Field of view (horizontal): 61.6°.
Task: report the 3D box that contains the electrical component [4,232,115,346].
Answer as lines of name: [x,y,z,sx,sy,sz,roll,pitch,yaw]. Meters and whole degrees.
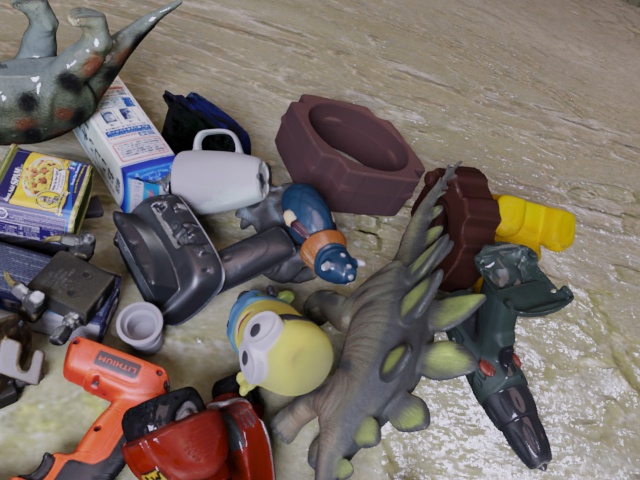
electrical component: [-0.242,0.040,0.508,0.078,0.045,0.102,29,45,3]

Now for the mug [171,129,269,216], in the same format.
mug: [-0.119,-0.084,0.673,0.107,0.080,0.109,0,79,13]

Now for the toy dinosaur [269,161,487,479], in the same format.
toy dinosaur: [0.076,0.088,0.578,0.105,0.198,0.471,40,46,-24]

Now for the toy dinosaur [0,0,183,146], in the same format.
toy dinosaur: [-0.350,-0.171,0.617,0.405,0.192,0.131,-13,50,-23]

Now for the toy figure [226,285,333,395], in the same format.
toy figure: [-0.047,0.096,0.552,0.089,0.180,0.082,-3,96,-16]

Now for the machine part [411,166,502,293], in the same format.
machine part: [0.181,-0.015,0.756,0.056,0.179,0.179,5,48,-16]

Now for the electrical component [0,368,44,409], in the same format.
electrical component: [-0.311,0.128,0.496,0.094,0.021,0.063,-23,62,-35]

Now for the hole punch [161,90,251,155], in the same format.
hole punch: [-0.154,-0.137,0.754,0.142,0.115,0.092,40,37,12]

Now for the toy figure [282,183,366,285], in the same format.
toy figure: [0.000,-0.003,0.632,0.064,0.057,0.155,-19,53,-10]

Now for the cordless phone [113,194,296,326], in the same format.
cordless phone: [-0.132,0.000,0.627,0.184,0.088,0.147,-24,61,-26]

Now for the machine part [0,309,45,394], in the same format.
machine part: [-0.347,0.078,0.463,0.243,0.079,0.079,16,44,7]

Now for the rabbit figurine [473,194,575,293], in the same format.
rabbit figurine: [0.260,0.023,0.783,0.122,0.173,0.162,8,3,-19]

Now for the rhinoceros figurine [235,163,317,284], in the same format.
rhinoceros figurine: [-0.058,-0.024,0.725,0.112,0.073,0.190,-5,54,-15]

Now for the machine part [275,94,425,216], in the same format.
machine part: [0.044,-0.130,0.837,0.201,0.087,0.202,3,43,-33]

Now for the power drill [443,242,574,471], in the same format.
power drill: [0.221,0.120,0.624,0.086,0.207,0.232,-15,45,-8]

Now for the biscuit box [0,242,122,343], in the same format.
biscuit box: [-0.312,0.046,0.545,0.203,0.059,0.063,18,46,-10]

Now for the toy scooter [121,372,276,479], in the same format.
toy scooter: [-0.093,0.195,0.478,0.183,0.075,0.135,14,54,-66]

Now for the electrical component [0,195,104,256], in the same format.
electrical component: [-0.314,-0.022,0.614,0.119,0.047,0.075,-14,57,-34]
